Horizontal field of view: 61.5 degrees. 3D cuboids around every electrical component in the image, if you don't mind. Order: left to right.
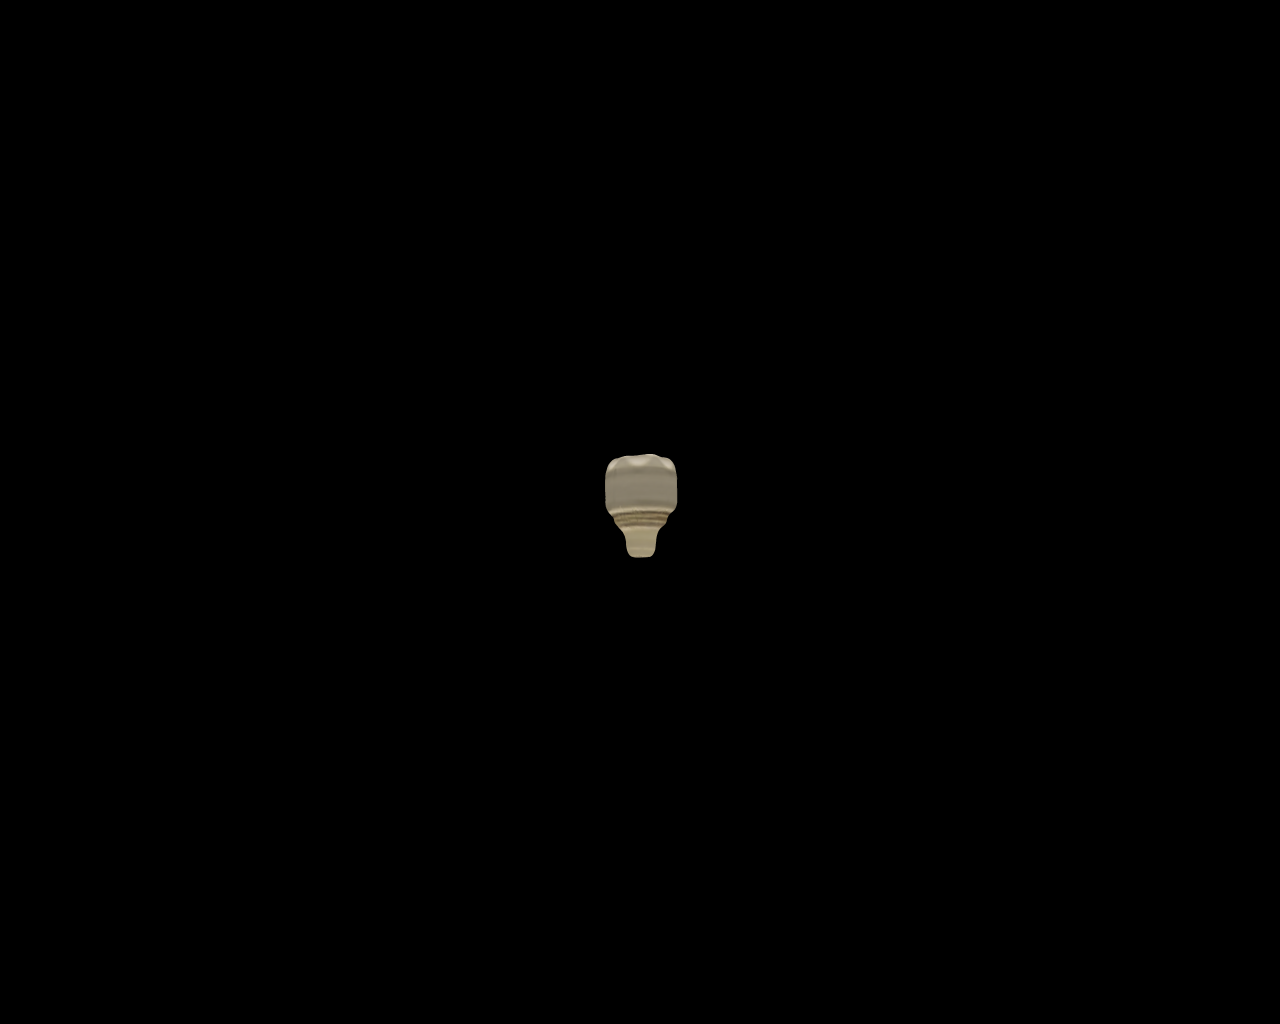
[{"bbox_3d":[0.001,-0.003,0.650,0.043,0.062,0.043,0,-7,0],"label":"electrical component"}]
